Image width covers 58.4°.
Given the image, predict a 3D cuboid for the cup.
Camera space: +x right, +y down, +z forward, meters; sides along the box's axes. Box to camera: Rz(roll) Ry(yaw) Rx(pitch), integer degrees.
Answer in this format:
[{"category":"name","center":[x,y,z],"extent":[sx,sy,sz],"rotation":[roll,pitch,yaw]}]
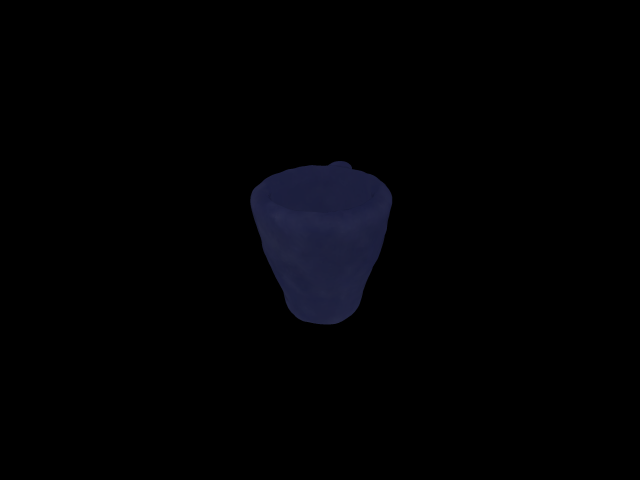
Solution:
[{"category":"cup","center":[0.004,0.001,0.400],"extent":[0.091,0.095,0.118],"rotation":[5,28,10]}]
